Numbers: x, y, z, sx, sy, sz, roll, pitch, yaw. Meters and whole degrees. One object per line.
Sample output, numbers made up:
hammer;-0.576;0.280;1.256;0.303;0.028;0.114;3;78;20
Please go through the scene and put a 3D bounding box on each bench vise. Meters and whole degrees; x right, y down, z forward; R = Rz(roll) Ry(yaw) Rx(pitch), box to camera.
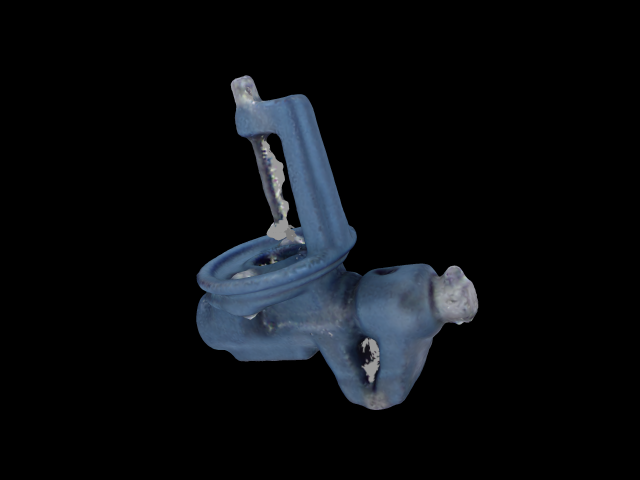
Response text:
bench vise;0.005;-0.003;0.411;0.207;0.220;0.121;2;22;6
